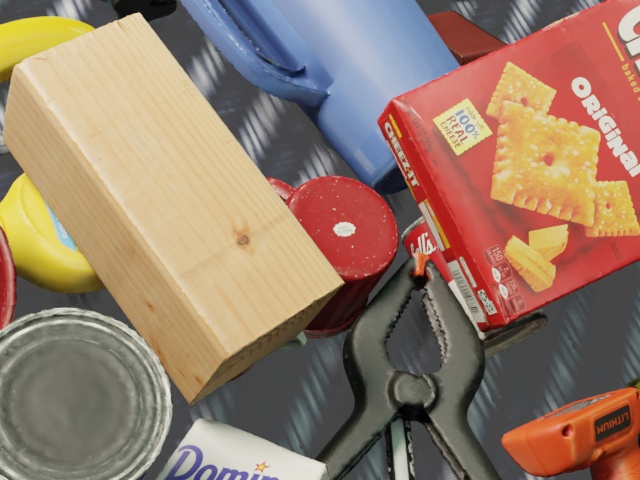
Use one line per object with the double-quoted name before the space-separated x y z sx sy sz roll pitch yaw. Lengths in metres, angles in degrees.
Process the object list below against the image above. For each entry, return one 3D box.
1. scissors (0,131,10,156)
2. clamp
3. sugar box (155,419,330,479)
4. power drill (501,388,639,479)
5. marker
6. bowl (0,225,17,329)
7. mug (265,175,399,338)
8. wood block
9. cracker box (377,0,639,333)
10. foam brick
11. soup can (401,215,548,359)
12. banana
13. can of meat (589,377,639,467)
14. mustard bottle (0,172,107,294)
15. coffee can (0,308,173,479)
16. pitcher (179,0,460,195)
"scissors" -0.194 -0.063 0.715 0.201 0.016 0.096 -22 30 -31
"clamp" 0.069 0.110 0.696 0.164 0.036 0.210 12 64 3
"sugar box" -0.073 0.189 0.601 0.093 0.048 0.176 16 53 24
"power drill" 0.177 0.196 0.652 0.184 0.057 0.188 -12 81 -47
"marker" 0.053 0.146 0.708 0.020 0.020 0.121 7 59 -17
"bowl" -0.249 0.037 0.618 0.162 0.055 0.162 0 77 1
"mug" -0.005 0.001 0.734 0.117 0.082 0.093 43 56 7
"wood block" -0.092 -0.019 0.637 0.090 0.090 0.206 -31 79 -31
"cracker box" 0.170 -0.058 0.708 0.213 0.072 0.164 -25 86 -8
"foam brick" 0.108 -0.144 0.864 0.051 0.053 0.078 -16 40 -29
"soup can" 0.111 0.028 0.770 0.068 0.069 0.102 -16 69 -28
"banana" -0.226 -0.116 0.745 0.197 0.037 0.070 -27 62 -31
"can of meat" 0.247 0.127 0.753 0.057 0.084 0.102 42 56 7
"mustard bottle" -0.147 -0.013 0.703 0.191 0.058 0.096 -13 58 -26
"coffee can" -0.144 0.113 0.581 0.102 0.140 0.103 9 58 -15
"pitcher" 0.008 -0.153 0.806 0.149 0.145 0.243 -36 79 4
